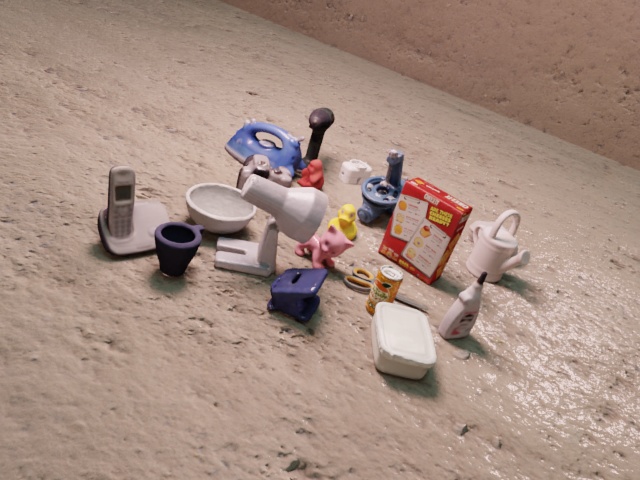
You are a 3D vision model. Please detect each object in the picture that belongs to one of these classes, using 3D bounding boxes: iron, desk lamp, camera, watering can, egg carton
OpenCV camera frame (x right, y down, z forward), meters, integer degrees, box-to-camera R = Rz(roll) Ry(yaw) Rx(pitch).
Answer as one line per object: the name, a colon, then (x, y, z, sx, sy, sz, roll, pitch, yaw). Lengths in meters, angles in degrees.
iron: (-0.161, -0.283, 1.678, 0.258, 0.141, 0.119, 27, 31, 13)
desk lamp: (-0.105, -0.031, 1.225, 0.203, 0.213, 0.118, 11, 31, -13)
camera: (-0.154, -0.184, 1.561, 0.143, 0.101, 0.136, 8, 32, -18)
watering can: (0.472, 0.011, 1.497, 0.172, 0.194, 0.101, 34, 33, 24)
egg carton: (0.499, 0.002, 1.651, 0.107, 0.069, 0.150, 3, 34, -25)

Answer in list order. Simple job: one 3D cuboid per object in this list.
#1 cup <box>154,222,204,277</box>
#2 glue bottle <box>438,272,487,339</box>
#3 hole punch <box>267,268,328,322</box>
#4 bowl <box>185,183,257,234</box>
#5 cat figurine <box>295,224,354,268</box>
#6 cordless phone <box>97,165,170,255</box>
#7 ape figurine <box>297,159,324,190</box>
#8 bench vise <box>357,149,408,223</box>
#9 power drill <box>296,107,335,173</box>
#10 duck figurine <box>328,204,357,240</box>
cup: (-0.284, 0.020, 1.160, 0.091, 0.095, 0.118, 30, 32, 19)
glue bottle: (0.316, 0.137, 1.224, 0.078, 0.173, 0.037, -4, 37, -33)
hole punch: (-0.045, 0.098, 1.168, 0.101, 0.091, 0.109, 22, 30, 6)
bowl: (-0.236, -0.063, 1.342, 0.167, 0.075, 0.167, 14, 30, -8)
cat figurine: (0.012, 0.005, 1.327, 0.127, 0.118, 0.067, 37, 35, 29)
cordless phone: (-0.370, -0.066, 1.163, 0.148, 0.185, 0.094, -15, 44, -44)
ape figurine: (-0.019, -0.191, 1.656, 0.076, 0.092, 0.077, 13, 30, -9)
bench vise: (0.191, -0.167, 1.605, 0.121, 0.220, 0.208, 24, 30, 9)
power drill: (-0.013, -0.303, 1.727, 0.075, 0.208, 0.230, 20, 30, 2)
duck figurine: (0.067, -0.054, 1.486, 0.077, 0.086, 0.105, 23, 30, 7)
